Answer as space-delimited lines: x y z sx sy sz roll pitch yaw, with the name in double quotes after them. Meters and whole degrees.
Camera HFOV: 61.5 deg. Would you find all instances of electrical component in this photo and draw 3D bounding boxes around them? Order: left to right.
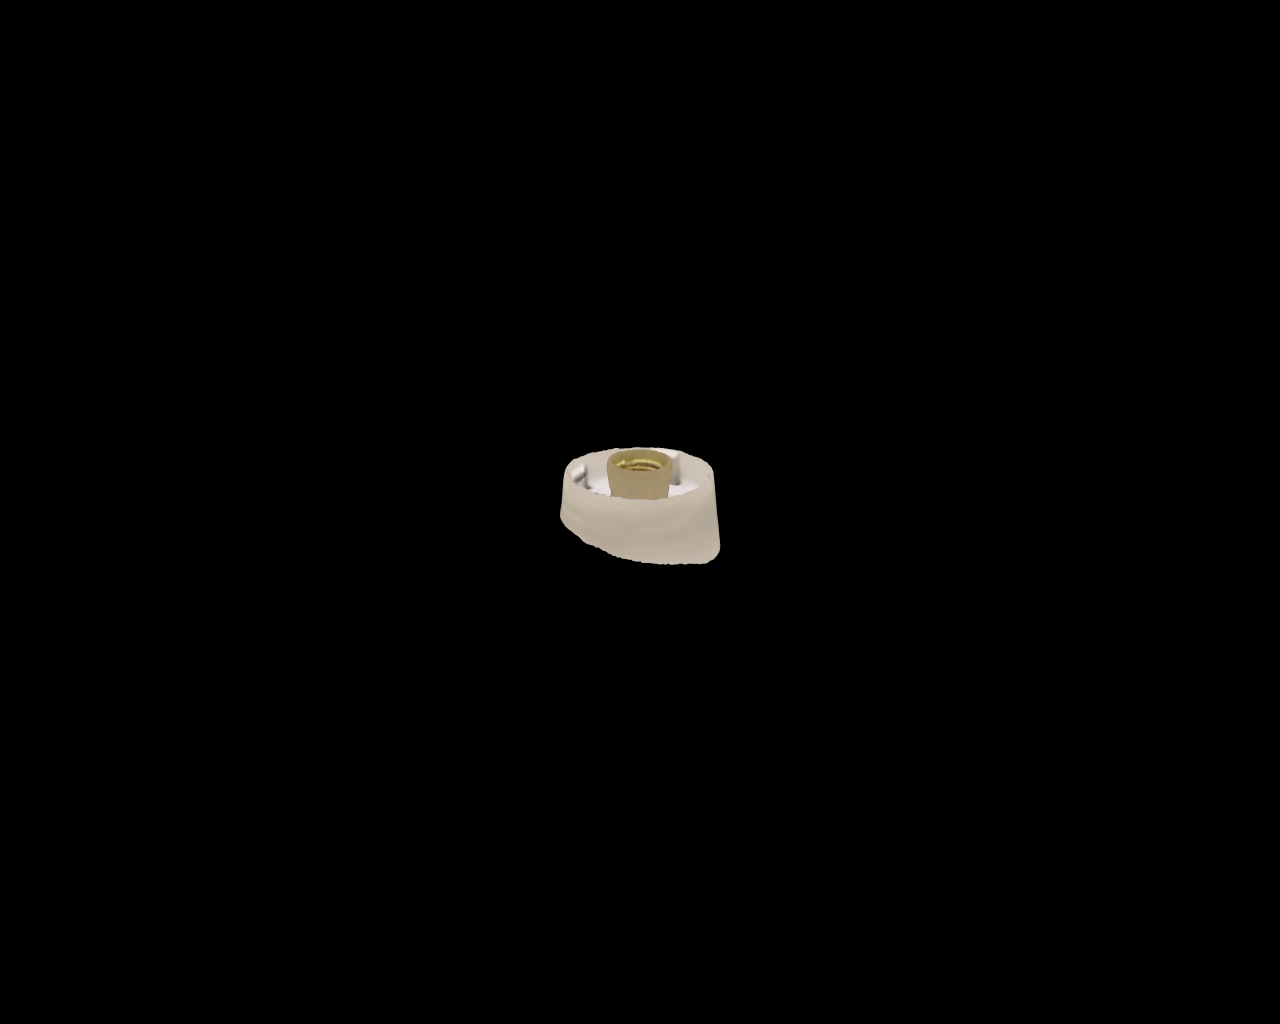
0.001 -0.003 0.650 0.099 0.064 0.099 0 22 0 "electrical component"
